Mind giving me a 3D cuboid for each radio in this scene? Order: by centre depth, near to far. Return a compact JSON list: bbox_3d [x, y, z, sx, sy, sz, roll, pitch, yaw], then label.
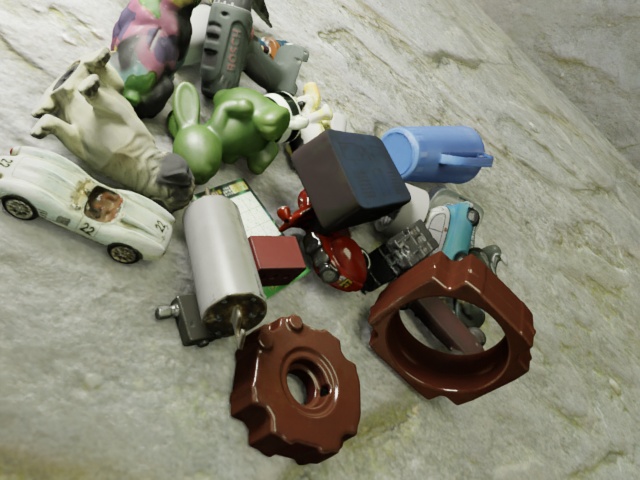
[{"bbox_3d":[0.055,-0.095,0.832,0.131,0.073,0.229,63,26,6],"label":"radio"}]

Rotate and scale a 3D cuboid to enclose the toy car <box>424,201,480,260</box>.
[{"bbox_3d":[0.213,-0.002,0.966,0.103,0.109,0.161,20,82,-19],"label":"toy car"}]

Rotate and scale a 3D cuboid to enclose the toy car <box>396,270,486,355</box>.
[{"bbox_3d":[0.200,0.136,0.912,0.202,0.053,0.089,48,43,5],"label":"toy car"}]

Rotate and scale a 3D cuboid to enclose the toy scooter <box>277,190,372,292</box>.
[{"bbox_3d":[-0.002,-0.002,0.804,0.135,0.075,0.184,3,54,-58],"label":"toy scooter"}]

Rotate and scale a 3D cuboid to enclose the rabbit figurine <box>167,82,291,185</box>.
[{"bbox_3d":[-0.149,-0.155,0.772,0.159,0.121,0.170,44,52,1],"label":"rabbit figurine"}]

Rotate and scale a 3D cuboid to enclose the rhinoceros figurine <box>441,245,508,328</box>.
[{"bbox_3d":[0.292,0.082,0.996,0.112,0.073,0.190,38,56,-14],"label":"rhinoceros figurine"}]

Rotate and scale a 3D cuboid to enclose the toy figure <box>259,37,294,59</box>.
[{"bbox_3d":[-0.114,-0.356,1.011,0.154,0.057,0.064,-17,54,-47],"label":"toy figure"}]

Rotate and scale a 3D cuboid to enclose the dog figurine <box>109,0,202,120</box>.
[{"bbox_3d":[-0.219,-0.294,0.734,0.108,0.219,0.192,25,44,-23],"label":"dog figurine"}]

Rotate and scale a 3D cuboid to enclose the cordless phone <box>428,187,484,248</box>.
[{"bbox_3d":[0.252,0.001,1.065,0.146,0.089,0.184,21,65,-31],"label":"cordless phone"}]

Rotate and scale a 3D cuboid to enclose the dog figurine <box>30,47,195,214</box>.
[{"bbox_3d":[-0.248,-0.130,0.687,0.190,0.121,0.172,45,23,-41],"label":"dog figurine"}]

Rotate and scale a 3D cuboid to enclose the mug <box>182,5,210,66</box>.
[{"bbox_3d":[-0.222,-0.337,0.880,0.109,0.080,0.107,37,45,-2],"label":"mug"}]

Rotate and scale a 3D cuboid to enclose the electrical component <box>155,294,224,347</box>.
[{"bbox_3d":[-0.147,0.096,0.637,0.094,0.021,0.063,0,60,-45],"label":"electrical component"}]

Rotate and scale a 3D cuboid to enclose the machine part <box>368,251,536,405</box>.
[{"bbox_3d":[0.189,0.130,0.787,0.201,0.201,0.087,43,37,-7],"label":"machine part"}]

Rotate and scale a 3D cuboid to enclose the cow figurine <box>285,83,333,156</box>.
[{"bbox_3d":[-0.023,-0.201,0.958,0.098,0.068,0.167,-17,65,-1],"label":"cow figurine"}]

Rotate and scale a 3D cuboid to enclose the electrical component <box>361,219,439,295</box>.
[{"bbox_3d":[0.126,0.025,0.883,0.134,0.115,0.058,-29,85,-51],"label":"electrical component"}]

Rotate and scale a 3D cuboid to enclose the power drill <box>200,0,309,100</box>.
[{"bbox_3d":[-0.105,-0.330,0.902,0.086,0.232,0.207,21,6,27],"label":"power drill"}]

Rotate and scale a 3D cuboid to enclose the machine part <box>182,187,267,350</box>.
[{"bbox_3d":[-0.118,0.027,0.650,0.079,0.079,0.243,14,38,-36],"label":"machine part"}]

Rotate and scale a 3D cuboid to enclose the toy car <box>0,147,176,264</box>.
[{"bbox_3d":[-0.264,-0.038,0.608,0.201,0.056,0.073,29,43,-25],"label":"toy car"}]

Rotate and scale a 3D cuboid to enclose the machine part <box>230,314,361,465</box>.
[{"bbox_3d":[-0.025,0.181,0.658,0.179,0.056,0.179,25,46,-29],"label":"machine part"}]

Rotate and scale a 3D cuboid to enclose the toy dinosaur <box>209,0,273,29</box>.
[{"bbox_3d":[-0.198,-0.480,0.929,0.405,0.192,0.131,-13,70,-47],"label":"toy dinosaur"}]
